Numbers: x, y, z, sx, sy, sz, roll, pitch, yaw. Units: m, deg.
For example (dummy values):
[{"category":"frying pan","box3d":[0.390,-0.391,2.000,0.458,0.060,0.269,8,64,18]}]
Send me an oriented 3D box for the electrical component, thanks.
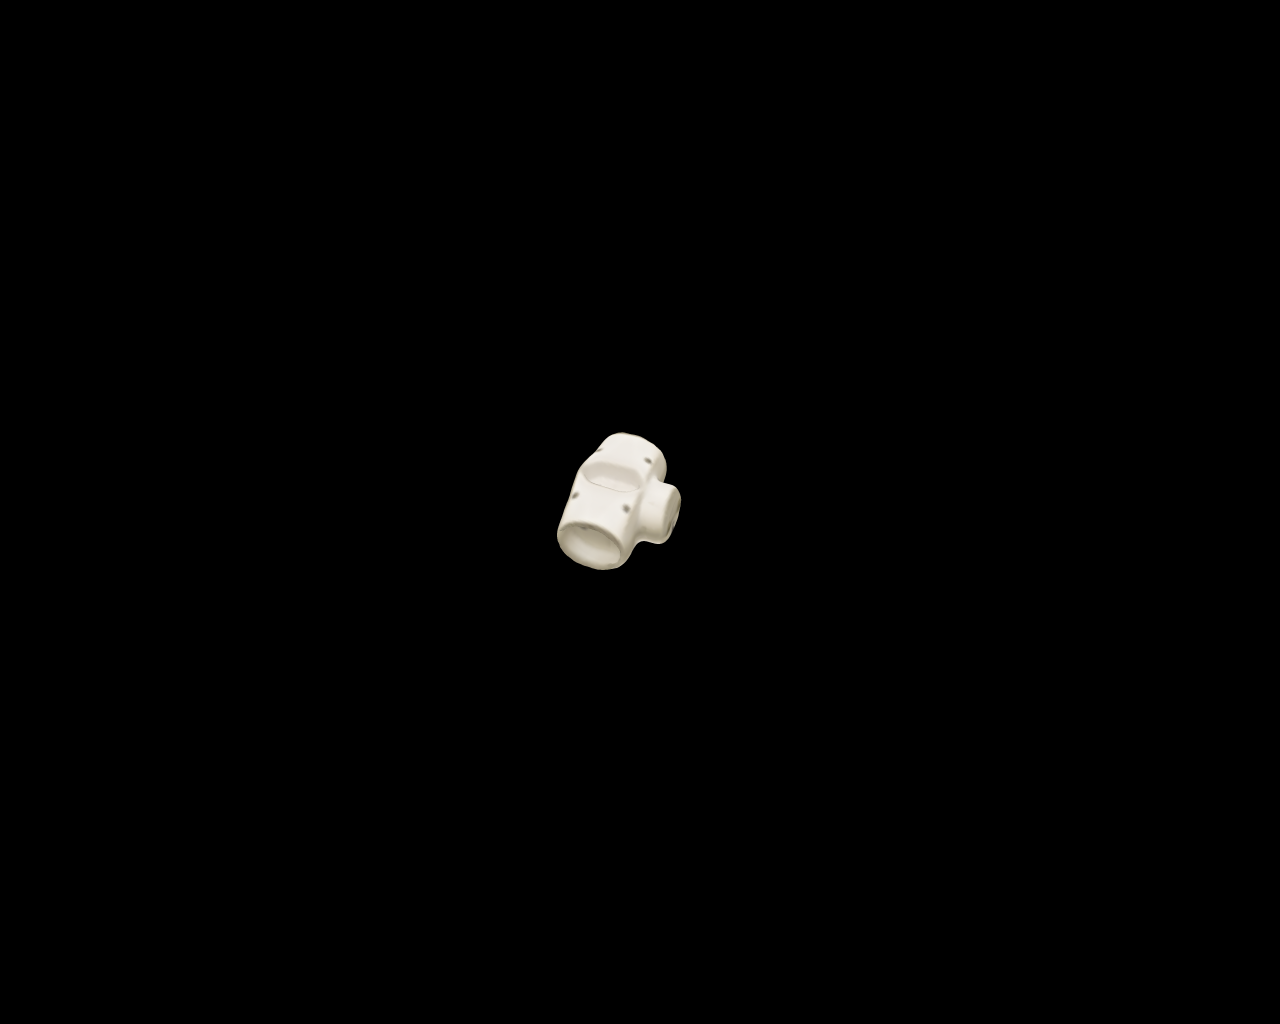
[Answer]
[{"category":"electrical component","box3d":[0.001,-0.003,0.650,0.079,0.077,0.043,16,-39,13]}]
